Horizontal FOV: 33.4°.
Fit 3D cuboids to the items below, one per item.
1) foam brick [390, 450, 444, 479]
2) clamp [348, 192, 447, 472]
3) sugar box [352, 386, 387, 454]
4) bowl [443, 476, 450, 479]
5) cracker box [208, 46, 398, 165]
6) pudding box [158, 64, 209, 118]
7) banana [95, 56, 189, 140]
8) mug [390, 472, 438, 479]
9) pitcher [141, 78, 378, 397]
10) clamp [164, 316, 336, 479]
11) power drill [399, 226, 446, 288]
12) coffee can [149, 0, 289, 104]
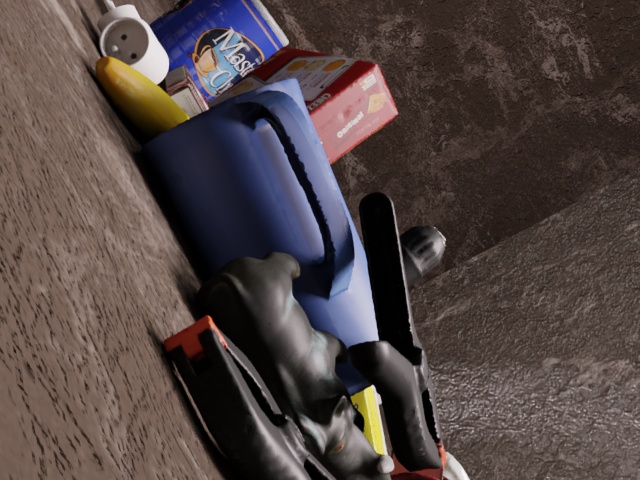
[{"bbox_3d":[0.084,0.239,0.974,0.053,0.051,0.078,88,12,-50],"label":"foam brick"},{"bbox_3d":[0.054,0.094,0.734,0.164,0.036,0.210,-77,155,-58],"label":"clamp"},{"bbox_3d":[0.036,0.182,1.004,0.176,0.048,0.093,41,39,-79],"label":"sugar box"},{"bbox_3d":[0.121,0.311,1.065,0.162,0.055,0.162,40,-33,33],"label":"bowl"},{"bbox_3d":[-0.041,-0.133,1.167,0.214,0.164,0.072,26,-30,57],"label":"cracker box"},{"bbox_3d":[-0.117,-0.106,1.031,0.113,0.039,0.090,59,1,-23],"label":"pudding box"},{"bbox_3d":[-0.140,-0.105,0.877,0.069,0.037,0.198,35,-2,0],"label":"banana"},{"bbox_3d":[0.078,0.226,0.794,0.081,0.117,0.093,76,27,-73],"label":"mug"},{"bbox_3d":[-0.026,0.005,0.821,0.243,0.145,0.149,65,16,-2],"label":"pitcher"},{"bbox_3d":[-0.022,0.118,0.550,0.171,0.039,0.120,55,-1,-27],"label":"clamp"},{"bbox_3d":[-0.006,0.001,0.954,0.188,0.184,0.057,51,-7,28],"label":"power drill"},{"bbox_3d":[-0.118,-0.203,1.103,0.103,0.140,0.103,53,4,-5],"label":"coffee can"}]
